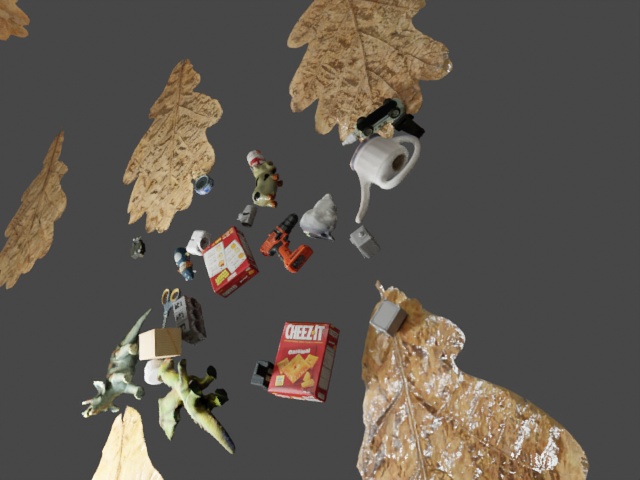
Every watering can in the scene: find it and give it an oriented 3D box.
[{"bbox_3d":[0.183,-0.229,1.720,0.349,0.102,0.227,-48,46,-4],"label":"watering can"}]

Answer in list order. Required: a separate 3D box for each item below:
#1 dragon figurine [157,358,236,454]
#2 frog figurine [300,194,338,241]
[{"bbox_3d":[-0.417,0.534,1.626,0.239,0.121,0.418,-47,55,23],"label":"dragon figurine"},{"bbox_3d":[0.005,-0.087,1.736,0.137,0.122,0.161,-2,70,55],"label":"frog figurine"}]
